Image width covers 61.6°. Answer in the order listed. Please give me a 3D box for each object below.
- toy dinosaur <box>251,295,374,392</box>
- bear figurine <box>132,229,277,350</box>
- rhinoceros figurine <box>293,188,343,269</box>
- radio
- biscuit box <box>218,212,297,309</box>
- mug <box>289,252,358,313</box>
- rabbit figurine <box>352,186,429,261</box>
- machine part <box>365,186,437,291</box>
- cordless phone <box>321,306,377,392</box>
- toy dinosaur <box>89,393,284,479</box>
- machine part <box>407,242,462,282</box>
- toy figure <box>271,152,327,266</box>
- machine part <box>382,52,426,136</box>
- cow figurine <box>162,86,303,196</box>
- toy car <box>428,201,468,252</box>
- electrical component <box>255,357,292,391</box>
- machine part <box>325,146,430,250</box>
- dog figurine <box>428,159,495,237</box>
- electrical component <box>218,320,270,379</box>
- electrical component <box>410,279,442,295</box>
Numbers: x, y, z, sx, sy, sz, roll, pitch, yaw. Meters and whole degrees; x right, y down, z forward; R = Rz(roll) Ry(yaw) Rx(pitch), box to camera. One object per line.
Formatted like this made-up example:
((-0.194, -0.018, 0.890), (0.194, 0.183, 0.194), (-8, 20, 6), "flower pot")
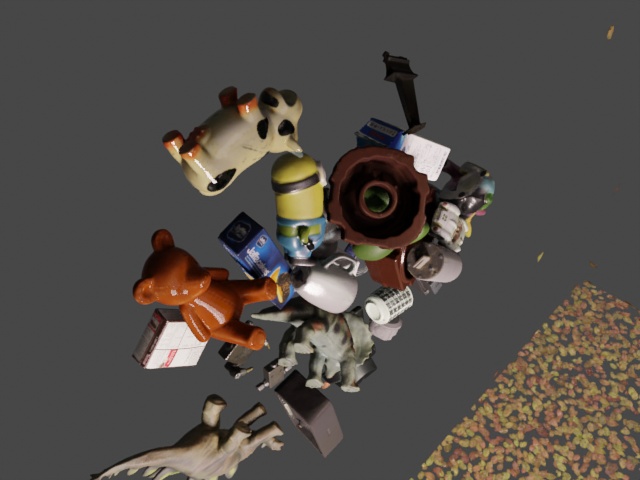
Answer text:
((-0.001, 0.181, 1.094), (0.404, 0.131, 0.192), (58, 31, -43), "toy dinosaur")
((-0.162, 0.071, 0.771), (0.195, 0.132, 0.120), (59, 38, -53), "bear figurine")
((-0.002, -0.003, 0.965), (0.112, 0.073, 0.190), (-30, 140, -35), "rhinoceros figurine")
((-0.024, 0.404, 1.251), (0.073, 0.131, 0.229), (-40, 145, -22), "radio")
((-0.096, 0.039, 0.893), (0.063, 0.059, 0.202), (-47, 146, -13), "biscuit box")
((0.009, 0.067, 0.919), (0.107, 0.081, 0.109), (23, 117, -42), "mug")
((0.122, -0.040, 0.992), (0.121, 0.159, 0.170), (-17, 121, -71), "rabbit figurine")
((0.177, -0.010, 1.133), (0.201, 0.087, 0.200), (-58, 151, -22), "machine part")
((0.069, 0.260, 1.308), (0.146, 0.089, 0.184), (-30, 129, -32), "cordless phone")
((-0.219, 0.406, 1.033), (0.198, 0.105, 0.470), (-53, 143, 4), "toy dinosaur")
((0.238, 0.047, 1.105), (0.079, 0.079, 0.243), (-60, 154, 8), "machine part")
((-0.033, -0.048, 0.845), (0.089, 0.082, 0.180), (-17, 117, -52), "toy figure")
((0.144, -0.246, 0.907), (0.084, 0.039, 0.138), (-7, 83, -55), "machine part")
((-0.097, -0.134, 0.715), (0.195, 0.086, 0.127), (-44, 140, -20), "cow figurine")
((0.278, -0.026, 1.156), (0.201, 0.056, 0.073), (32, 78, -63), "toy car")
((-0.099, 0.282, 1.146), (0.094, 0.021, 0.063), (-30, 140, -31), "electrical component")
((0.092, -0.068, 0.885), (0.179, 0.179, 0.056), (-51, -174, -6), "machine part")
((0.345, -0.085, 1.250), (0.219, 0.192, 0.108), (40, 79, -42), "dog figurine")
((-0.141, 0.205, 1.000), (0.102, 0.045, 0.078), (-50, 149, -7), "electrical component")
((0.225, 0.071, 1.266), (0.058, 0.134, 0.114), (-52, 145, -6), "electrical component")
